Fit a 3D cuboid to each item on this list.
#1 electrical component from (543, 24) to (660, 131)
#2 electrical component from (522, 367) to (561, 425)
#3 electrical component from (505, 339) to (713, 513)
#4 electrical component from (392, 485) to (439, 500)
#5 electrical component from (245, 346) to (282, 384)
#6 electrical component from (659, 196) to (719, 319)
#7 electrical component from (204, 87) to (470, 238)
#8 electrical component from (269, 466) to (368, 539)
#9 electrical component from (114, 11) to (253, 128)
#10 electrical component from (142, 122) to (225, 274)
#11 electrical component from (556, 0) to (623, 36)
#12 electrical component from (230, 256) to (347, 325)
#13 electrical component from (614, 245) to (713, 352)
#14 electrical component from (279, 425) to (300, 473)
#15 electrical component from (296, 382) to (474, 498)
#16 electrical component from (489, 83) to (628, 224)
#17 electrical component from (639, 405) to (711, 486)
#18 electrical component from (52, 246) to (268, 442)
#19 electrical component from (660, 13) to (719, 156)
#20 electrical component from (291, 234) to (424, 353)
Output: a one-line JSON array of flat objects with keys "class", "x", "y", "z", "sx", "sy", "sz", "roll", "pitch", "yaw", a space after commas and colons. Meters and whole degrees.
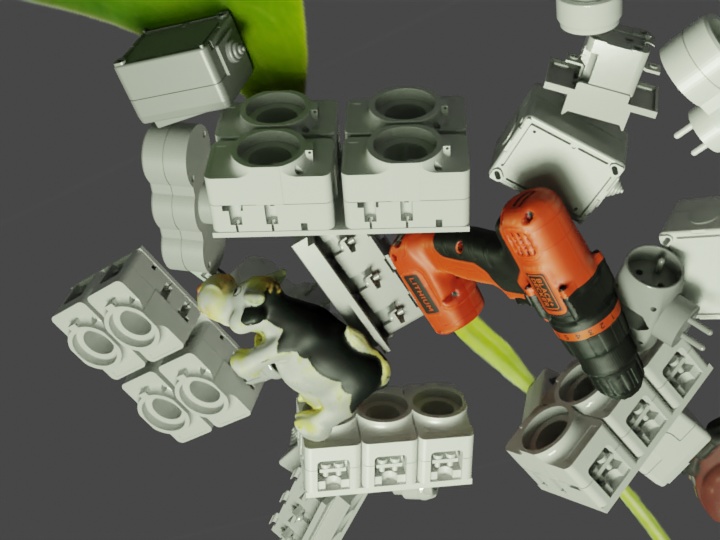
[{"class": "electrical component", "x": 0.174, "y": -0.140, "z": 0.758, "sx": 0.081, "sy": 0.042, "sz": 0.063, "roll": 16, "pitch": 127, "yaw": 4}, {"class": "electrical component", "x": 0.166, "y": 0.147, "z": 0.968, "sx": 0.047, "sy": 0.083, "sz": 0.075, "roll": 25, "pitch": 131, "yaw": -3}, {"class": "electrical component", "x": 0.198, "y": 0.110, "z": 0.870, "sx": 0.061, "sy": 0.150, "sz": 0.089, "roll": 47, "pitch": 163, "yaw": -19}, {"class": "electrical component", "x": 0.048, "y": 0.216, "z": 1.095, "sx": 0.061, "sy": 0.035, "sz": 0.035, "roll": -3, "pitch": 127, "yaw": 23}, {"class": "electrical component", "x": -0.091, "y": 0.088, "z": 1.031, "sx": 0.046, "sy": 0.040, "sz": 0.040, "roll": -22, "pitch": 119, "yaw": 38}, {"class": "electrical component", "x": 0.276, "y": -0.006, "z": 0.820, "sx": 0.062, "sy": 0.061, "sz": 0.096, "roll": -3, "pitch": 122, "yaw": 37}, {"class": "electrical component", "x": -0.014, "y": -0.082, "z": 0.798, "sx": 0.186, "sy": 0.105, "sz": 0.060, "roll": -1, "pitch": 129, "yaw": 4}, {"class": "electrical component", "x": -0.039, "y": 0.228, "z": 1.044, "sx": 0.063, "sy": 0.079, "sz": 0.121, "roll": 38, "pitch": 133, "yaw": 15}, {"class": "electrical component", "x": -0.127, "y": -0.153, "z": 0.828, "sx": 0.096, "sy": 0.061, "sz": 0.061, "roll": -7, "pitch": 126, "yaw": 22}, {"class": "electrical component", "x": -0.127, "y": -0.056, "z": 0.883, "sx": 0.074, "sy": 0.052, "sz": 0.138, "roll": 6, "pitch": 129, "yaw": 13}, {"class": "electrical component", "x": 0.153, "y": -0.191, "z": 0.720, "sx": 0.045, "sy": 0.045, "sz": 0.055, "roll": 2, "pitch": 129, "yaw": 16}, {"class": "electrical component", "x": -0.052, "y": 0.036, "z": 0.966, "sx": 0.138, "sy": 0.052, "sz": 0.074, "roll": 38, "pitch": 129, "yaw": -14}, {"class": "electrical component", "x": 0.227, "y": 0.032, "z": 0.806, "sx": 0.079, "sy": 0.043, "sz": 0.077, "roll": 36, "pitch": 146, "yaw": 24}, {"class": "electrical component", "x": -0.018, "y": 0.179, "z": 1.076, "sx": 0.100, "sy": 0.048, "sz": 0.100, "roll": 35, "pitch": 130, "yaw": -12}, {"class": "electrical component", "x": 0.020, "y": 0.149, "z": 0.977, "sx": 0.150, "sy": 0.089, "sz": 0.061, "roll": -3, "pitch": 116, "yaw": -7}, {"class": "electrical component", "x": 0.153, "y": -0.085, "z": 0.796, "sx": 0.096, "sy": 0.061, "sz": 0.061, "roll": 27, "pitch": 131, "yaw": -5}, {"class": "electrical component", "x": 0.250, "y": 0.132, "z": 0.927, "sx": 0.061, "sy": 0.096, "sz": 0.061, "roll": 37, "pitch": 102, "yaw": -17}, {"class": "electrical component", "x": -0.194, "y": 0.079, "z": 1.041, "sx": 0.105, "sy": 0.060, "sz": 0.186, "roll": -26, "pitch": 117, "yaw": 33}, {"class": "electrical component", "x": 0.256, "y": -0.107, "z": 0.752, "sx": 0.138, "sy": 0.052, "sz": 0.074, "roll": 40, "pitch": 129, "yaw": -16}, {"class": "electrical component", "x": 0.000, "y": 0.000, "z": 0.912, "sx": 0.063, "sy": 0.078, "sz": 0.121, "roll": -30, "pitch": 117, "yaw": 10}]
